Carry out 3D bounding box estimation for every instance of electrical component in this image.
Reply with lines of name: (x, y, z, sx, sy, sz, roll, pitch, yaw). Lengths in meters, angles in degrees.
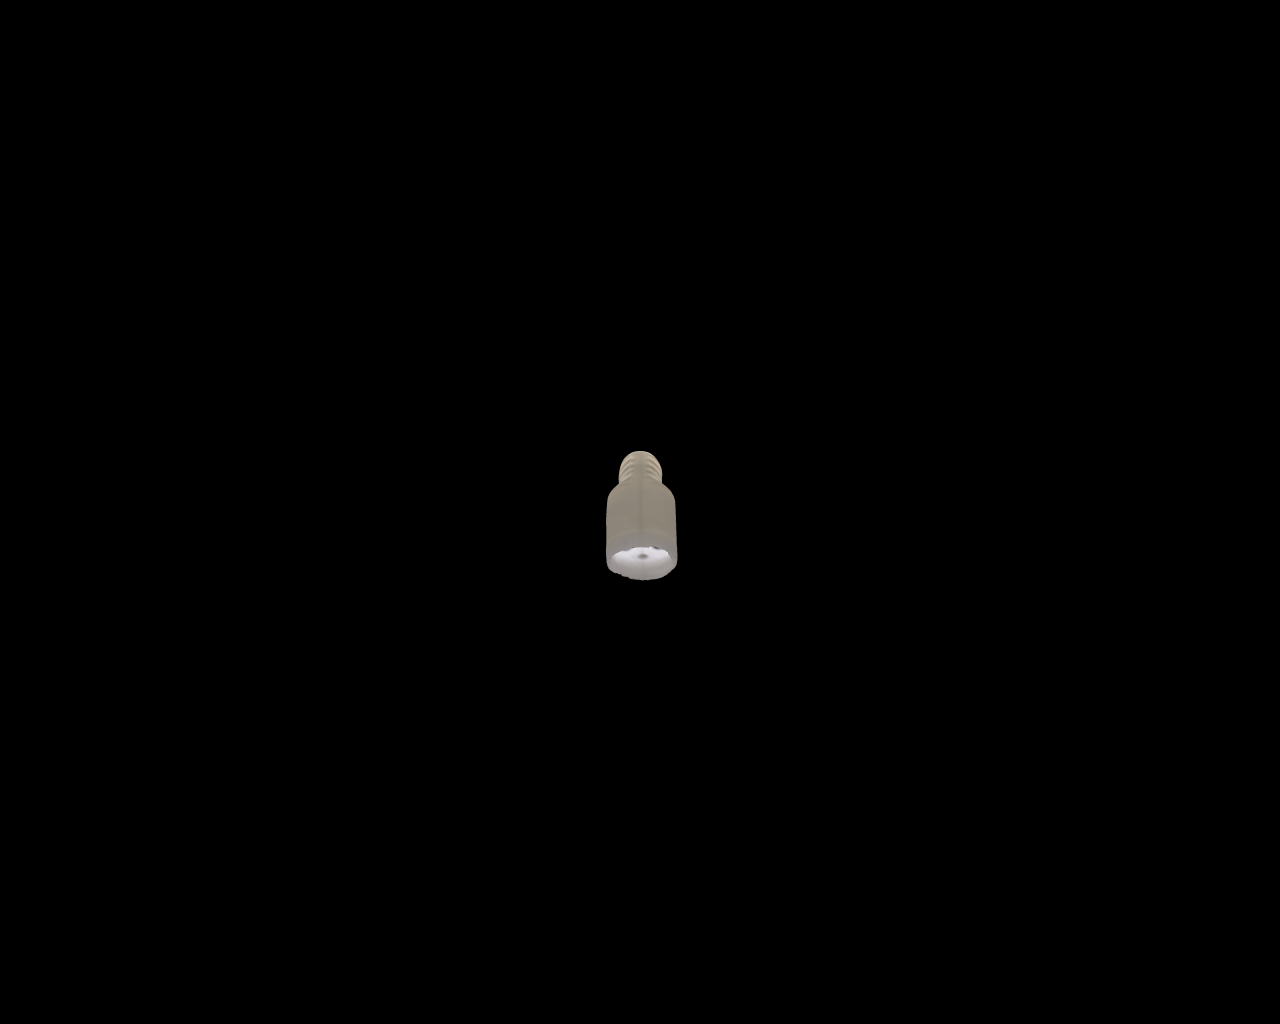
electrical component: (0.001, -0.003, 0.650, 0.043, 0.081, 0.043, 0, -32, 0)
